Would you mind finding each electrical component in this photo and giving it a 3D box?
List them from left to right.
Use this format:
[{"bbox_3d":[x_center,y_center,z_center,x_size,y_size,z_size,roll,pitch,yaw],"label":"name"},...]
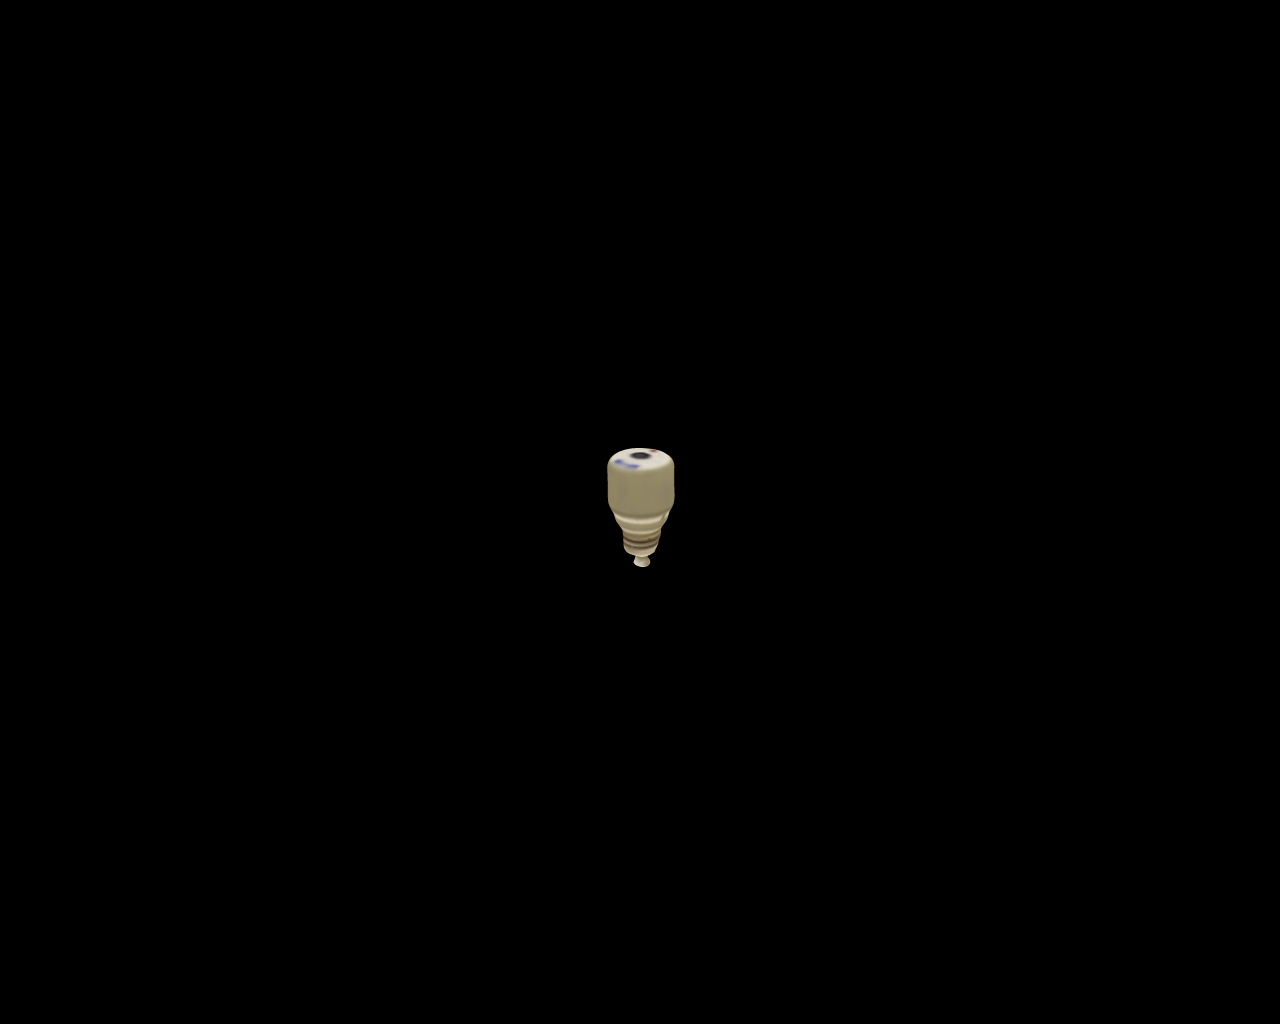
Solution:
[{"bbox_3d":[0.001,-0.003,0.650,0.040,0.078,0.040,0,23,0],"label":"electrical component"}]
